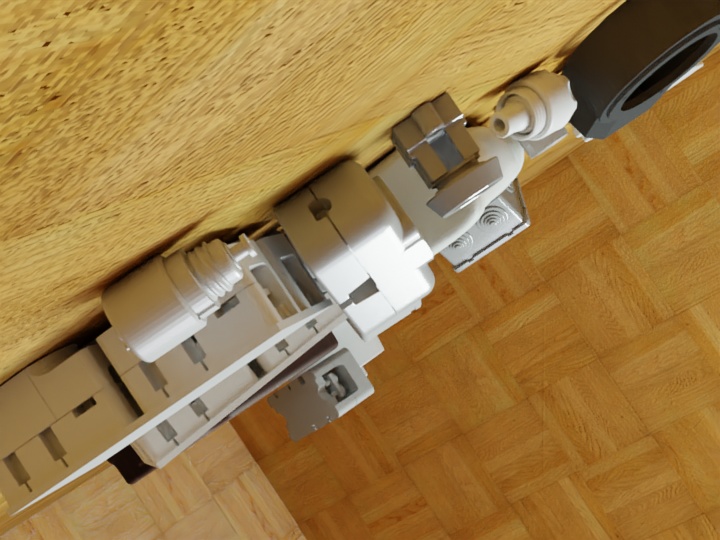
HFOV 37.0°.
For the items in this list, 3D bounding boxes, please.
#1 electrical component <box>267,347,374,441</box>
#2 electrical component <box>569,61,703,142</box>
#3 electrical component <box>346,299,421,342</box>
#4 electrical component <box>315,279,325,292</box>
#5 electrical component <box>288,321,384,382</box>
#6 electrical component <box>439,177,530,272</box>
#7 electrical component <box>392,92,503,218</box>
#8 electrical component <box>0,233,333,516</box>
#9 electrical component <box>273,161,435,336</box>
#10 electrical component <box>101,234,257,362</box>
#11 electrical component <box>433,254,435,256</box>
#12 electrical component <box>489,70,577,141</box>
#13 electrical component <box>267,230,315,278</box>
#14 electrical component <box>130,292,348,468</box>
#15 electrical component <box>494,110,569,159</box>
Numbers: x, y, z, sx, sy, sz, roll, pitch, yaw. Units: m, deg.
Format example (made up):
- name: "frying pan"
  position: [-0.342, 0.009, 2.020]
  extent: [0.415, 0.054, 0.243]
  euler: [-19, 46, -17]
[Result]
- name: "electrical component"
  position: [-0.034, 0.113, 0.990]
  extent: [0.056, 0.050, 0.089]
  euler: [-31, 176, -40]
- name: "electrical component"
  position: [0.227, -0.165, 0.914]
  extent: [0.109, 0.056, 0.109]
  euler: [-35, 177, 26]
- name: "electrical component"
  position: [0.000, 0.000, 0.912]
  extent: [0.062, 0.096, 0.061]
  euler: [-32, 150, -14]
- name: "electrical component"
  position: [-0.025, -0.016, 0.733]
  extent: [0.043, 0.043, 0.062]
  euler: [-35, -164, 24]
- name: "electrical component"
  position: [-0.025, 0.095, 1.120]
  extent: [0.108, 0.060, 0.108]
  euler: [-34, 177, -2]
- name: "electrical component"
  position: [0.107, -0.060, 1.029]
  extent: [0.100, 0.048, 0.099]
  euler: [-35, -146, 23]
- name: "electrical component"
  position: [0.049, -0.063, 0.609]
  extent: [0.048, 0.055, 0.066]
  euler: [-34, 177, -1]
- name: "electrical component"
  position: [-0.118, 0.051, 0.607]
  extent: [0.186, 0.060, 0.105]
  euler: [-35, 177, 14]
- name: "electrical component"
  position: [0.002, -0.013, 0.605]
  extent: [0.059, 0.053, 0.095]
  euler: [-34, 143, 2]
- name: "electrical component"
  position: [-0.083, 0.010, 0.501]
  extent: [0.078, 0.040, 0.040]
  euler: [-34, 177, 1]
- name: "electrical component"
  position: [0.064, -0.050, 0.931]
  extent: [0.099, 0.064, 0.099]
  euler: [-34, 177, -2]
- name: "electrical component"
  position: [0.113, -0.107, 0.724]
  extent: [0.062, 0.043, 0.043]
  euler: [-30, 176, -36]
- name: "electrical component"
  position: [-0.036, -0.010, 0.668]
  extent: [0.055, 0.045, 0.045]
  euler: [-34, 177, 7]
- name: "electrical component"
  position: [-0.096, 0.059, 0.784]
  extent: [0.186, 0.060, 0.105]
  euler: [-38, -176, -18]
- name: "electrical component"
  position: [0.129, -0.111, 0.805]
  extent: [0.040, 0.046, 0.040]
  euler: [-34, 177, -2]
